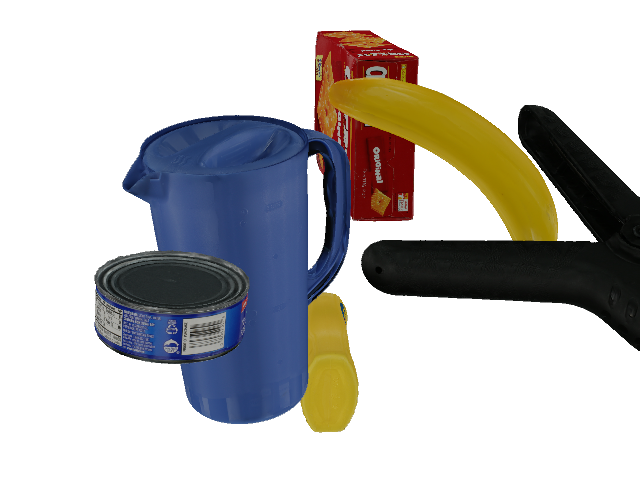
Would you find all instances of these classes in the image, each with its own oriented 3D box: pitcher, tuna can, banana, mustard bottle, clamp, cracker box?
[{"bbox_3d":[-0.060,0.023,0.888,0.149,0.243,0.144,5,28,17],"label":"pitcher"},{"bbox_3d":[-0.083,0.036,0.598,0.086,0.034,0.086,5,20,-2],"label":"tuna can"},{"bbox_3d":[0.094,-0.050,0.708,0.070,0.198,0.037,-44,4,13],"label":"banana"},{"bbox_3d":[0.004,0.110,1.129,0.058,0.096,0.191,-2,27,-3],"label":"mustard bottle"},{"bbox_3d":[0.135,0.013,0.487,0.210,0.036,0.164,31,49,31],"label":"clamp"},{"bbox_3d":[0.043,-0.128,1.127,0.072,0.164,0.214,-3,18,-9],"label":"cracker box"}]
